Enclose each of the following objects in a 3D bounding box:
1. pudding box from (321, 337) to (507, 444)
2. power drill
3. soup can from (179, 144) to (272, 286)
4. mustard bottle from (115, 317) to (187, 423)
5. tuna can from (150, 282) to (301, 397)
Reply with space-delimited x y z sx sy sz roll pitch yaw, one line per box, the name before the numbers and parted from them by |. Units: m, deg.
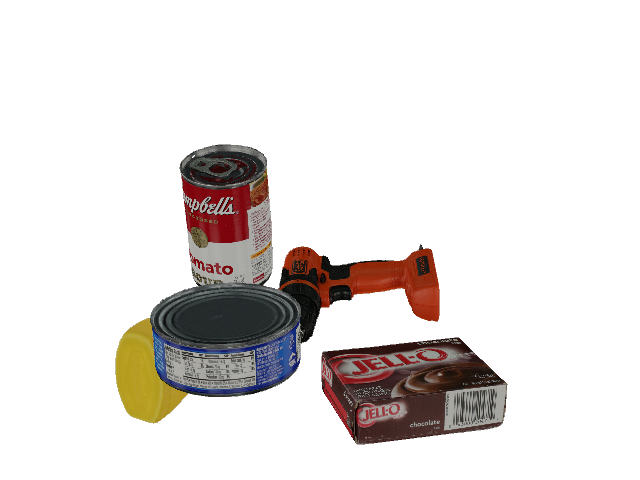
pudding box | 0.065 0.106 0.769 0.113 0.039 0.090 -3 18 -15
power drill | 0.042 0.060 1.241 0.187 0.057 0.184 -1 28 2
soup can | -0.074 -0.016 0.850 0.068 0.102 0.068 -1 32 1
mustard bottle | -0.127 0.101 1.078 0.058 0.096 0.191 10 24 26
tuna can | -0.053 0.056 0.611 0.086 0.034 0.086 -1 20 0
